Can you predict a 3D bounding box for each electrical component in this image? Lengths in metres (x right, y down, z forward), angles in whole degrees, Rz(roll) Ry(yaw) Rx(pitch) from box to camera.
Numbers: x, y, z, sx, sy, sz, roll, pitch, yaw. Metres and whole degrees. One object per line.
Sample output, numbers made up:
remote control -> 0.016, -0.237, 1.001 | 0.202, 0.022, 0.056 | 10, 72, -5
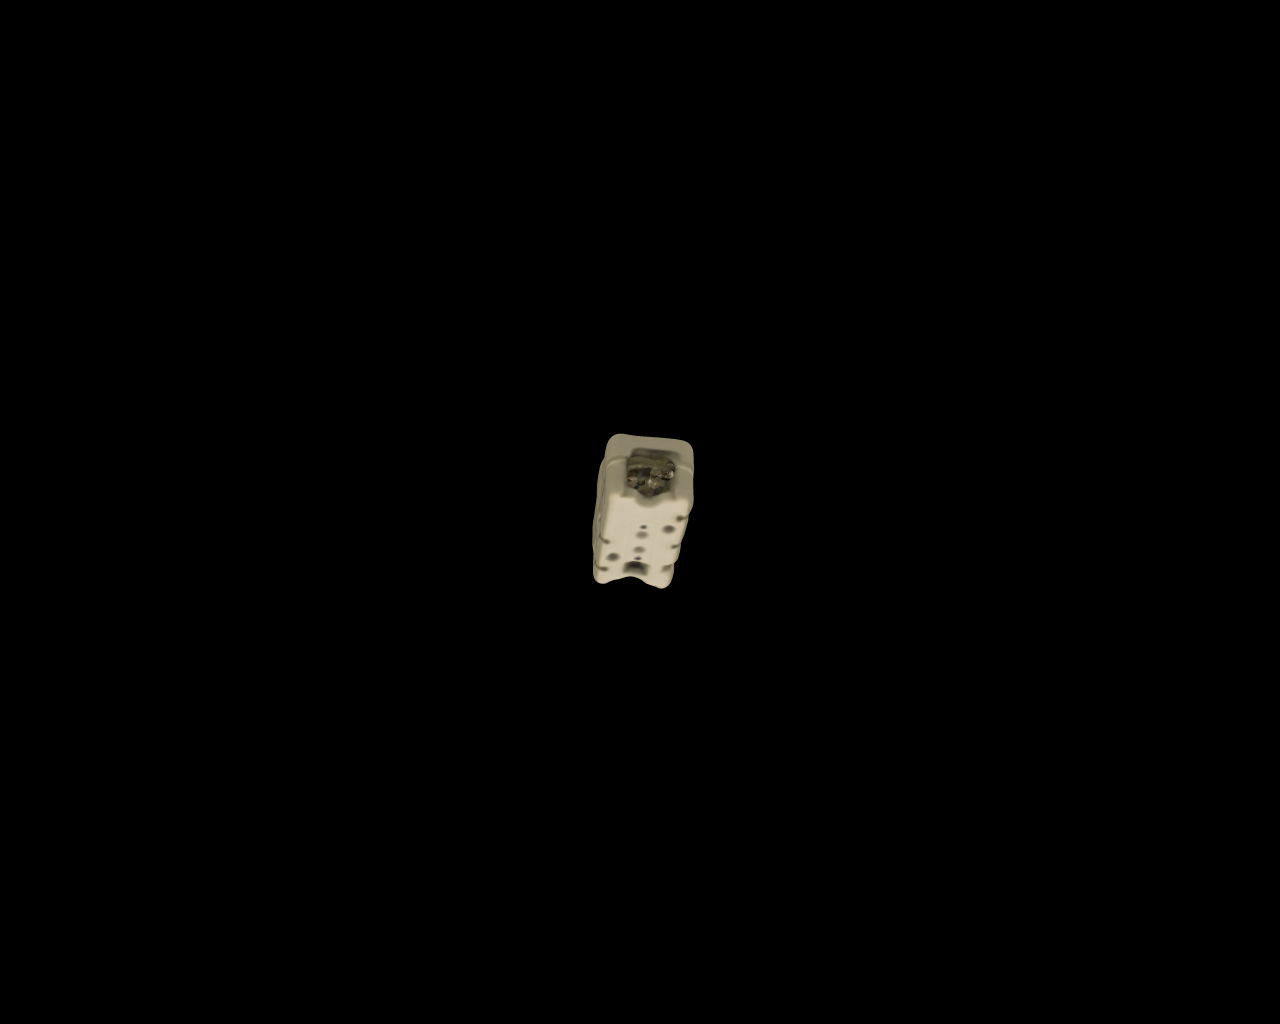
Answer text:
electrical component -> 0.001, -0.003, 0.650 | 0.050, 0.056, 0.089 | 5, -40, -6
